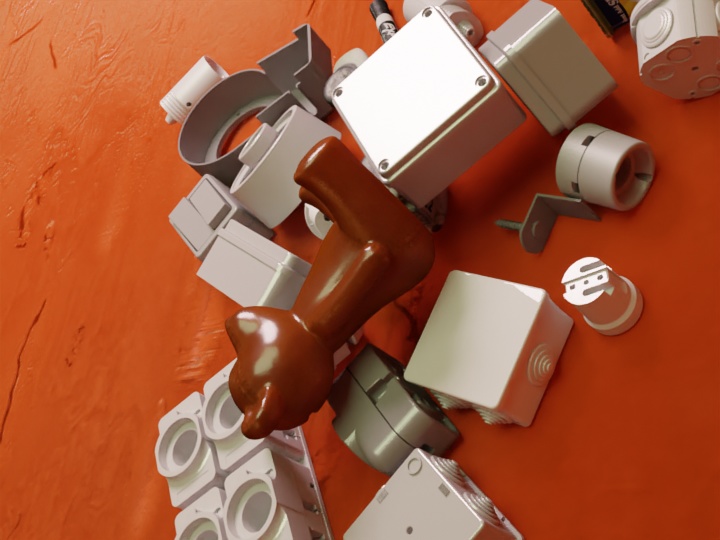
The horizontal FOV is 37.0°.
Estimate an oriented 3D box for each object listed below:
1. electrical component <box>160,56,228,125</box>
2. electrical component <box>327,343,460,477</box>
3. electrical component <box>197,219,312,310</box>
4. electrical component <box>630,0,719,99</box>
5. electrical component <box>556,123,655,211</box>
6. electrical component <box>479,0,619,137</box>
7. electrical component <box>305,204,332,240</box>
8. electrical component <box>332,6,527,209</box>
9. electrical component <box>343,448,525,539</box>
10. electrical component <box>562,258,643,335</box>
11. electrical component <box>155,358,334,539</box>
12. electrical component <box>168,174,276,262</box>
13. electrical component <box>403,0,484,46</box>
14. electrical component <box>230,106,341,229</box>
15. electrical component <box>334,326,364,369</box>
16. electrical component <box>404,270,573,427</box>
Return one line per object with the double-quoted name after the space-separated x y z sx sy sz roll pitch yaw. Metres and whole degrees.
-0.181 -0.189 1.168 0.081 0.043 0.043 -43 43 13 "electrical component"
0.020 0.107 0.784 0.059 0.054 0.095 -49 42 7 "electrical component"
-0.076 0.009 0.918 0.113 0.078 0.057 29 88 48 "electrical component"
0.230 -0.159 0.744 0.080 0.080 0.051 -17 59 35 "electrical component"
0.174 -0.071 0.758 0.047 0.055 0.055 26 83 44 "electrical component"
0.136 -0.151 0.797 0.057 0.078 0.113 -40 13 12 "electrical component"
-0.014 -0.047 0.905 0.058 0.078 0.057 -34 22 -5 "electrical component"
0.049 -0.121 0.796 0.109 0.056 0.108 -40 50 13 "electrical component"
0.046 0.180 0.717 0.099 0.048 0.100 -51 42 5 "electrical component"
0.161 0.017 0.718 0.040 0.046 0.040 -23 51 31 "electrical component"
-0.096 0.170 0.846 0.105 0.060 0.186 -39 44 18 "electrical component"
-0.131 -0.039 1.012 0.061 0.061 0.096 -50 42 5 "electrical component"
0.077 -0.222 0.951 0.043 0.043 0.081 -50 42 6 "electrical component"
-0.073 -0.098 0.966 0.108 0.060 0.108 -49 15 18 "electrical component"
-0.030 0.051 0.864 0.055 0.066 0.048 -40 39 -12 "electrical component"
0.092 0.055 0.755 0.100 0.048 0.099 14 74 46 "electrical component"
